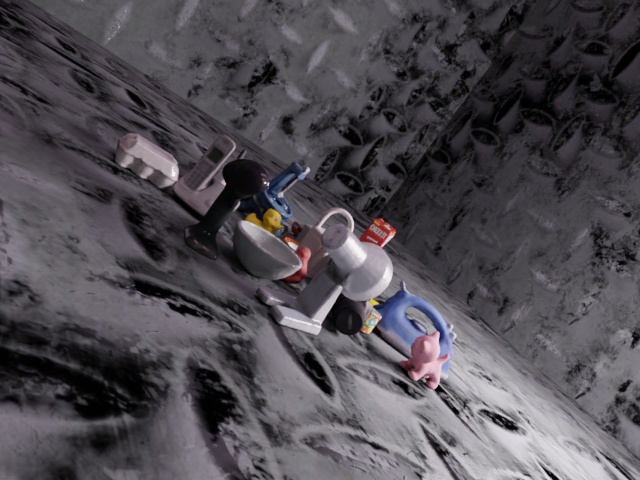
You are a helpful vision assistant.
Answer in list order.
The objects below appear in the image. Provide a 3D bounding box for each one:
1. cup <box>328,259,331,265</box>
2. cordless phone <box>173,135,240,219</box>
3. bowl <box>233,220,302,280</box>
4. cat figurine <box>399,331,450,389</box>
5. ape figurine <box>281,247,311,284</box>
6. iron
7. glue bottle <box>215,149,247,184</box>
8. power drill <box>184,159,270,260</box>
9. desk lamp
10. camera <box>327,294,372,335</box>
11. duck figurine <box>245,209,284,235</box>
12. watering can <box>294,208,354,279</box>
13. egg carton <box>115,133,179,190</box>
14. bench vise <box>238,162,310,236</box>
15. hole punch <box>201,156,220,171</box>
[{"bbox_3d":[0.049,0.105,1.437,0.092,0.095,0.117,30,12,-36],"label":"cup"},{"bbox_3d":[-0.235,-0.139,1.322,0.147,0.185,0.094,38,10,9],"label":"cordless phone"},{"bbox_3d":[-0.125,0.034,1.221,0.167,0.074,0.167,35,10,-7],"label":"bowl"},{"bbox_3d":[0.247,0.265,1.306,0.128,0.117,0.067,30,11,-35],"label":"cat figurine"},{"bbox_3d":[-0.057,0.054,1.313,0.077,0.092,0.076,40,10,22],"label":"ape figurine"},{"bbox_3d":[0.257,0.226,1.457,0.258,0.141,0.119,37,9,2],"label":"iron"},{"bbox_3d":[-0.234,-0.155,1.440,0.037,0.173,0.078,40,10,22],"label":"glue bottle"},{"bbox_3d":[-0.179,-0.071,1.128,0.076,0.208,0.229,32,10,-25],"label":"power drill"},{"bbox_3d":[0.022,0.076,1.119,0.204,0.213,0.117,26,14,-49],"label":"desk lamp"},{"bbox_3d":[0.054,0.142,1.260,0.143,0.100,0.137,35,10,-8],"label":"camera"},{"bbox_3d":[-0.141,-0.043,1.497,0.104,0.086,0.078,39,10,16],"label":"duck figurine"},{"bbox_3d":[0.016,0.007,1.490,0.101,0.194,0.172,31,11,-32],"label":"watering can"},{"bbox_3d":[-0.394,-0.182,1.311,0.151,0.069,0.107,32,11,-27],"label":"egg carton"},{"bbox_3d":[-0.137,-0.146,1.601,0.207,0.219,0.122,39,10,13],"label":"bench vise"},{"bbox_3d":[-0.286,-0.162,1.535,0.101,0.091,0.108,25,15,-50],"label":"hole punch"}]
